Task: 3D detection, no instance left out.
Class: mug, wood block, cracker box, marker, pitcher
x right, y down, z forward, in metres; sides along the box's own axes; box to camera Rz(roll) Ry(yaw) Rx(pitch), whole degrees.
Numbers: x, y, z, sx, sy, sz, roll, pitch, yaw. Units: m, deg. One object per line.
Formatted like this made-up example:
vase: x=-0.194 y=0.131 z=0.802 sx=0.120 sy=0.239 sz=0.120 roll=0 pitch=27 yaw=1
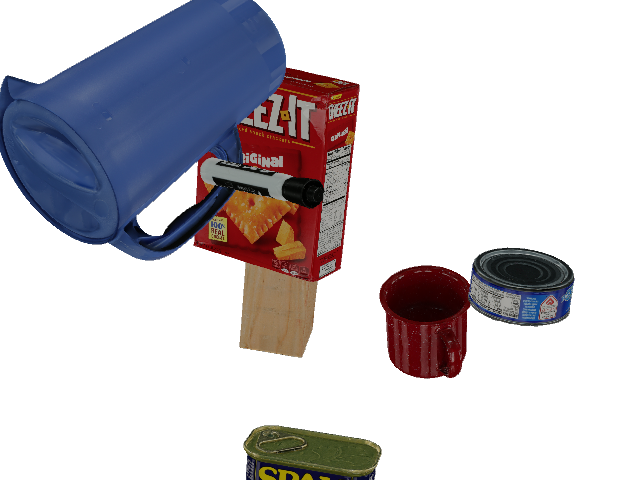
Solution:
mug: x=0.113 y=0.092 z=1.077 sx=0.093 sy=0.081 sz=0.117 roll=-17 pitch=38 yaw=-16
wood block: x=-0.051 y=0.039 z=1.430 sx=0.090 sy=0.206 sz=0.090 roll=8 pitch=23 yaw=6
cracker box: x=-0.053 y=-0.078 z=1.165 sx=0.164 sy=0.214 sz=0.072 roll=17 pitch=24 yaw=28
marker: x=-0.039 y=-0.039 z=0.704 sx=0.020 sy=0.020 sz=0.121 roll=0 pitch=10 yaw=-40
pitcher: x=-0.132 y=-0.106 z=0.896 sx=0.145 sy=0.149 sz=0.242 roll=21 pitch=47 yaw=31

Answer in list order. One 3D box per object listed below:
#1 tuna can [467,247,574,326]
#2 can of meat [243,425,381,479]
tuna can: x=0.168 y=0.037 z=0.893 sx=0.086 sy=0.034 sz=0.086 roll=3 pitch=23 yaw=-1
can of meat: x=-0.009 y=0.195 z=0.811 sx=0.102 sy=0.084 sz=0.057 roll=7 pitch=14 yaw=11
